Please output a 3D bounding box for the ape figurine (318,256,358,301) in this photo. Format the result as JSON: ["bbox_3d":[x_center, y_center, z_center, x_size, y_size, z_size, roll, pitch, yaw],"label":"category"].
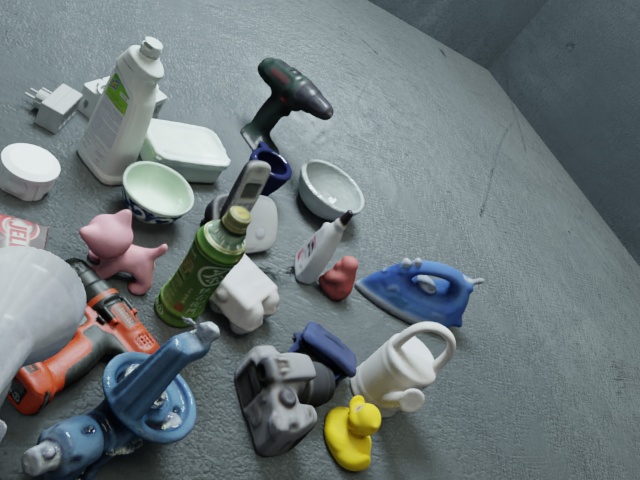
[{"bbox_3d":[0.042,0.066,1.100,0.078,0.092,0.076,6,46,-41],"label":"ape figurine"}]

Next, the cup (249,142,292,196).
[{"bbox_3d":[-0.122,-0.136,1.172,0.092,0.094,0.117,9,44,-38],"label":"cup"}]

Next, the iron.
[{"bbox_3d":[0.214,0.092,1.195,0.259,0.141,0.118,21,38,-27],"label":"iron"}]

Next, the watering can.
[{"bbox_3d":[0.145,0.209,0.940,0.101,0.193,0.172,18,39,-29],"label":"watering can"}]

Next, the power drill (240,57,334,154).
[{"bbox_3d":[-0.084,-0.287,1.283,0.076,0.208,0.229,-9,56,-49],"label":"power drill"}]

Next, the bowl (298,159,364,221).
[{"bbox_3d":[0.013,-0.099,1.281,0.168,0.074,0.167,26,35,-20],"label":"bowl"}]

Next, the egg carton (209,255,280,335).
[{"bbox_3d":[-0.139,0.079,0.926,0.150,0.069,0.107,44,33,6],"label":"egg carton"}]

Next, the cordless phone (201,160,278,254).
[{"bbox_3d":[-0.115,-0.061,1.009,0.148,0.185,0.094,-6,54,-48],"label":"cordless phone"}]

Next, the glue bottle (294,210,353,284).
[{"bbox_3d":[0.010,0.004,1.067,0.037,0.173,0.078,21,37,-26],"label":"glue bottle"}]

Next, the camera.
[{"bbox_3d":[-0.035,0.221,0.833,0.137,0.100,0.143,9,44,-39],"label":"camera"}]

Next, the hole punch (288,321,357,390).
[{"bbox_3d":[0.008,0.182,0.931,0.109,0.091,0.101,38,33,-2],"label":"hole punch"}]

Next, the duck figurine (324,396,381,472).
[{"bbox_3d":[0.059,0.287,0.863,0.078,0.086,0.104,15,41,-33],"label":"duck figurine"}]

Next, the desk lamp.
[{"bbox_3d":[-0.325,0.134,0.544,0.118,0.213,0.203,28,35,-18],"label":"desk lamp"}]

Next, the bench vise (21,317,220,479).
[{"bbox_3d":[-0.194,0.182,0.611,0.121,0.219,0.208,39,33,-1],"label":"bench vise"}]

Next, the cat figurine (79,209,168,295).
[{"bbox_3d":[-0.283,0.009,0.820,0.128,0.117,0.067,20,38,-28],"label":"cat figurine"}]
